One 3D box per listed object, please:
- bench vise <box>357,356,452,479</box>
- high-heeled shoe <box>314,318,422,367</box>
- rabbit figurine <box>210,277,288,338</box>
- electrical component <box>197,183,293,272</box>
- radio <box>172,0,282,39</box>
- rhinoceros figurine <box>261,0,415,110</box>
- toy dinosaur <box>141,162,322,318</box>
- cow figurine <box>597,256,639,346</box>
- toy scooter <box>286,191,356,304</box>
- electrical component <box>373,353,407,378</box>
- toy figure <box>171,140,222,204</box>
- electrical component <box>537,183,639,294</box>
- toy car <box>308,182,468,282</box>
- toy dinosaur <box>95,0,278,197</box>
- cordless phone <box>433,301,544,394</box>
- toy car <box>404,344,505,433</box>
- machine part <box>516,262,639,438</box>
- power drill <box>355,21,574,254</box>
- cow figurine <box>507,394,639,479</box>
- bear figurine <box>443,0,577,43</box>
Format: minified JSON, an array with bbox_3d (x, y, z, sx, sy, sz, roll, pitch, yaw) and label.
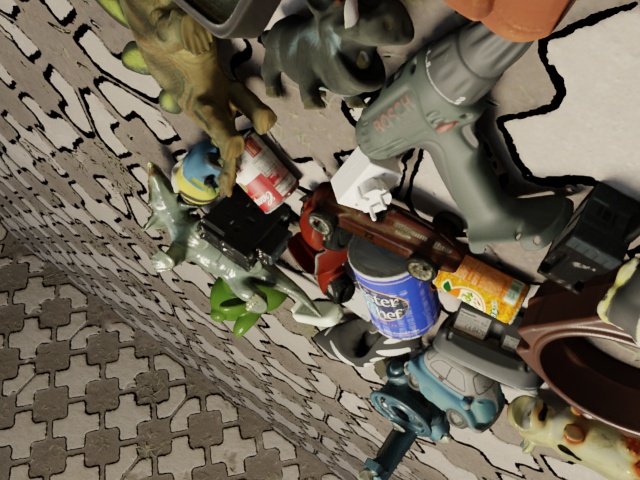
[{"bbox_3d":[0.149,0.331,0.944,0.129,0.240,0.223,15,143,39],"label":"bench vise"},{"bbox_3d":[0.067,0.166,0.941,0.249,0.086,0.145,-6,153,31],"label":"high-heeled shoe"},{"bbox_3d":[-0.147,0.111,1.101,0.170,0.159,0.121,-10,118,37],"label":"rabbit figurine"},{"bbox_3d":[-0.112,-0.019,0.864,0.134,0.115,0.058,32,157,14],"label":"electrical component"},{"bbox_3d":[-0.117,-0.286,0.438,0.229,0.073,0.131,40,112,-2],"label":"radio"},{"bbox_3d":[0.012,-0.177,0.496,0.190,0.073,0.112,23,115,55],"label":"rhinoceros figurine"},{"bbox_3d":[-0.180,0.022,1.012,0.404,0.131,0.192,35,-164,-19],"label":"toy dinosaur"},{"bbox_3d":[0.307,0.023,0.421,0.098,0.068,0.167,43,117,26],"label":"cow figurine"},{"bbox_3d":[-0.002,-0.002,0.787,0.135,0.075,0.183,41,144,41],"label":"toy scooter"},{"bbox_3d":[0.130,0.233,1.039,0.078,0.045,0.102,61,157,21],"label":"electrical component"},{"bbox_3d":[-0.181,-0.106,0.856,0.089,0.082,0.180,49,149,-16],"label":"toy figure"},{"bbox_3d":[0.250,-0.008,0.478,0.048,0.075,0.119,31,156,12],"label":"electrical component"},{"bbox_3d":[0.080,-0.022,0.650,0.202,0.089,0.053,26,146,23],"label":"toy car"},{"bbox_3d":[-0.166,-0.248,0.593,0.199,0.105,0.470,25,139,34],"label":"toy dinosaur"},{"bbox_3d":[0.247,0.163,0.755,0.147,0.088,0.184,21,164,30],"label":"cordless phone"},{"bbox_3d":[0.218,0.211,0.845,0.162,0.109,0.102,36,132,31],"label":"toy car"},{"bbox_3d":[0.333,0.126,0.572,0.201,0.087,0.201,44,153,-8],"label":"machine part"},{"bbox_3d":[0.143,-0.083,0.490,0.207,0.086,0.232,44,154,-19],"label":"power drill"},{"bbox_3d":[0.370,0.283,0.777,0.195,0.085,0.127,22,148,21],"label":"cow figurine"},{"bbox_3d":[0.083,-0.213,0.329,0.196,0.120,0.131,39,150,12],"label":"bear figurine"}]
